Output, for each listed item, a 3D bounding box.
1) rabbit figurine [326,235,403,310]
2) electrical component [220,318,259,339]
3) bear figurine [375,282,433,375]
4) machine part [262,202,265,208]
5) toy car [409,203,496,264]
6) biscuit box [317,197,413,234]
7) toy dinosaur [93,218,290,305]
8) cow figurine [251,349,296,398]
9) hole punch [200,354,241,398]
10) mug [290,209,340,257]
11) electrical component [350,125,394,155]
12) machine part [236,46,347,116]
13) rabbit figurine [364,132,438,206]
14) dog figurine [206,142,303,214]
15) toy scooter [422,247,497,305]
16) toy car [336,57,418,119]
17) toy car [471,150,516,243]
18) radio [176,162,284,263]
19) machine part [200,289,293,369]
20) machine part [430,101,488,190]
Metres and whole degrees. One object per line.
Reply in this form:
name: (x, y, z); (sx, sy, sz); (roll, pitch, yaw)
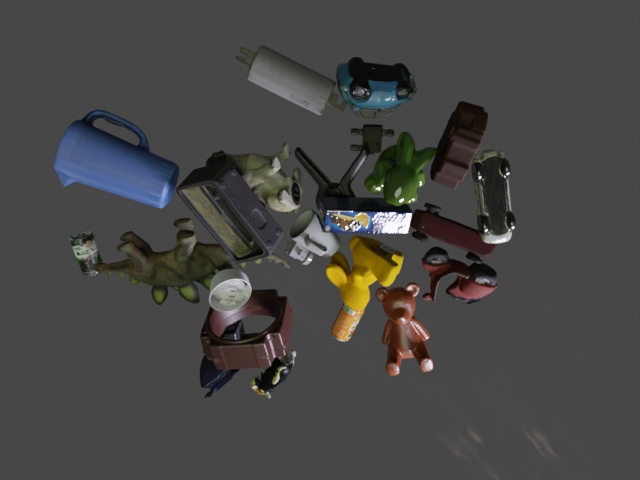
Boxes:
rabbit figurine: (0.093, 0.086, 1.252); (0.162, 0.122, 0.173); (22, 117, 1)
electrical component: (-0.221, 0.241, 1.387); (0.119, 0.075, 0.047); (-5, 115, 14)
bear figurine: (0.202, 0.209, 1.296); (0.120, 0.132, 0.195); (-8, 120, 8)
machine part: (-0.194, -0.066, 1.259); (0.139, 0.039, 0.084); (-8, 106, 13)
toy car: (0.300, -0.017, 1.214); (0.202, 0.053, 0.089); (20, 101, -2)
biscuit box: (0.100, -0.054, 1.182); (0.203, 0.063, 0.059); (0, 124, -14)
toy dinosaur: (-0.318, 0.051, 1.298); (0.472, 0.105, 0.198); (-8, 122, 5)
cow figurine: (-0.130, 0.364, 1.423); (0.068, 0.098, 0.167); (29, 115, -14)
hole punch: (-0.264, 0.332, 1.419); (0.142, 0.116, 0.092); (-39, 98, 21)
mug: (-0.003, -0.004, 1.232); (0.107, 0.110, 0.081); (35, 109, -26)
electrical component: (0.113, -0.216, 1.158); (0.094, 0.021, 0.063); (1, 116, 5)
machine part: (-0.057, -0.324, 1.096); (0.243, 0.079, 0.079); (26, 116, -6)
rabbit figurine: (0.176, -0.133, 1.108); (0.121, 0.170, 0.159); (27, 116, -7)
dog figurine: (-0.148, -0.125, 1.202); (0.191, 0.121, 0.172); (-6, 110, 24)
toy scooter: (0.313, 0.101, 1.258); (0.184, 0.075, 0.135); (21, 116, 0)
toy car: (0.108, -0.298, 1.085); (0.162, 0.109, 0.102); (2, 140, -7)
toy car: (0.371, -0.092, 1.154); (0.074, 0.056, 0.201); (-8, 97, 4)
radio: (-0.190, -0.056, 1.167); (0.131, 0.073, 0.229); (-10, 128, 40)
machine part: (-0.174, 0.208, 1.292); (0.201, 0.201, 0.087); (-4, 125, 9)
machine part: (0.273, -0.190, 1.073); (0.056, 0.179, 0.179); (19, 116, 1)
